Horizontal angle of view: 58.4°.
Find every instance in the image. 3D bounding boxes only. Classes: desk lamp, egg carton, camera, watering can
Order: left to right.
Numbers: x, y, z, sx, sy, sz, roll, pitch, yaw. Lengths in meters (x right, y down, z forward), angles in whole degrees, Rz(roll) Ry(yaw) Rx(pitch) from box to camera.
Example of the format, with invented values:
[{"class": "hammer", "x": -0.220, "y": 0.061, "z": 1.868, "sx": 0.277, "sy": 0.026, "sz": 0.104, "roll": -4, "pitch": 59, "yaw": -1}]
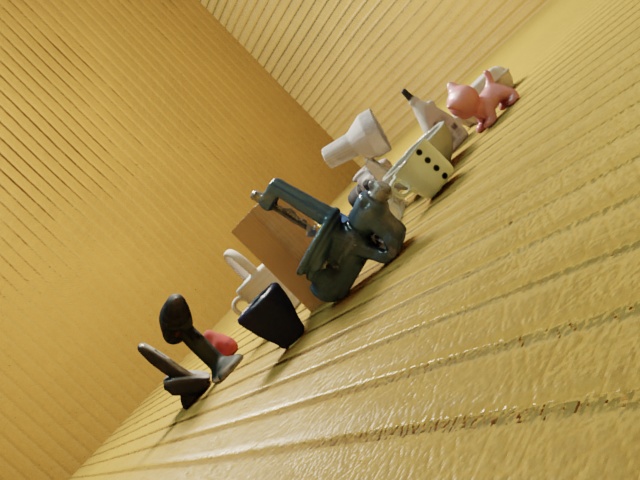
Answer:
[{"class": "watering can", "x": -0.132, "y": 0.087, "z": 1.266, "sx": 0.173, "sy": 0.194, "sz": 0.100, "roll": -49, "pitch": 6, "yaw": -40}, {"class": "desk lamp", "x": 0.121, "y": -0.200, "z": 1.483, "sx": 0.203, "sy": 0.213, "sz": 0.118, "roll": -43, "pitch": 5, "yaw": 17}, {"class": "camera", "x": 0.143, "y": -0.160, "z": 1.663, "sx": 0.136, "sy": 0.101, "sz": 0.143, "roll": -41, "pitch": 6, "yaw": 41}, {"class": "egg carton", "x": 0.371, "y": -0.331, "z": 1.318, "sx": 0.150, "sy": 0.069, "sz": 0.107, "roll": -45, "pitch": 4, "yaw": -2}]

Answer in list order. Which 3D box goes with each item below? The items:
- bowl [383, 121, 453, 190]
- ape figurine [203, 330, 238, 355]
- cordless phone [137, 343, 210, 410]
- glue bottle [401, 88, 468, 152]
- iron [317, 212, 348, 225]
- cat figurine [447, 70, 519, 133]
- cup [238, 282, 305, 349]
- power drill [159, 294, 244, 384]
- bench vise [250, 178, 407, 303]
[{"class": "bowl", "x": 0.206, "y": -0.152, "z": 1.133, "sx": 0.167, "sy": 0.075, "sz": 0.167, "roll": -45, "pitch": 4, "yaw": 5}, {"class": "ape figurine", "x": -0.263, "y": 0.268, "z": 1.475, "sx": 0.076, "sy": 0.092, "sz": 0.078, "roll": -41, "pitch": 6, "yaw": 39}, {"class": "cordless phone", "x": -0.353, "y": 0.303, "z": 1.366, "sx": 0.094, "sy": 0.185, "sz": 0.147, "roll": -46, "pitch": 5, "yaw": -16}, {"class": "glue bottle", "x": 0.239, "y": -0.266, "z": 1.244, "sx": 0.078, "sy": 0.173, "sz": 0.037, "roll": -46, "pitch": 5, "yaw": -16}, {"class": "iron", "x": -0.002, "y": -0.036, "z": 1.575, "sx": 0.118, "sy": 0.141, "sz": 0.259, "roll": -41, "pitch": 6, "yaw": 40}, {"class": "cat figurine", "x": 0.303, "y": -0.277, "z": 1.121, "sx": 0.128, "sy": 0.118, "sz": 0.067, "roll": -45, "pitch": 5, "yaw": -7}, {"class": "cup", "x": -0.070, "y": 0.128, "z": 0.950, "sx": 0.091, "sy": 0.095, "sz": 0.118, "roll": -43, "pitch": 5, "yaw": 18}, {"class": "power drill", "x": -0.274, "y": 0.218, "z": 1.271, "sx": 0.076, "sy": 0.208, "sz": 0.229, "roll": -48, "pitch": 5, "yaw": -31}, {"class": "bench vise", "x": 0.012, "y": -0.035, "z": 0.880, "sx": 0.207, "sy": 0.220, "sz": 0.121, "roll": -44, "pitch": 5, "yaw": 11}]
